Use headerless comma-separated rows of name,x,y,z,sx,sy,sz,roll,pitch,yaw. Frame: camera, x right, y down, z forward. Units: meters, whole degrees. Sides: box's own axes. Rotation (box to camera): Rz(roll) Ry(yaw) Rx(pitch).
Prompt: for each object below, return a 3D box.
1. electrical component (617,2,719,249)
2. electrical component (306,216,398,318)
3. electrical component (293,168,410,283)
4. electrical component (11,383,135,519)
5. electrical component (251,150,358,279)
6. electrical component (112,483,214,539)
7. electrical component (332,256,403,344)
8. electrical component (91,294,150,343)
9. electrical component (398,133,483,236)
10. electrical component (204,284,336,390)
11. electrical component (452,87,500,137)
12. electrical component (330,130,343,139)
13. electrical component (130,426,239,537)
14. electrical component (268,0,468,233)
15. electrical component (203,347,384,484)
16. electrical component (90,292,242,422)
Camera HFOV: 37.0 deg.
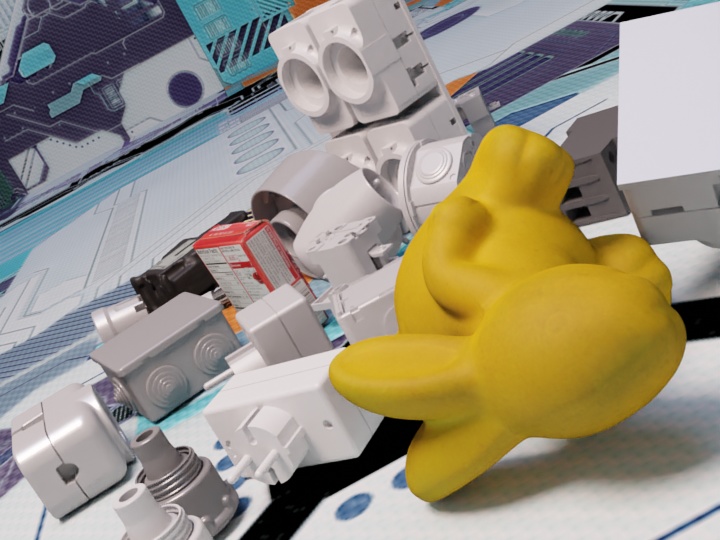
electrical component,0.221,-0.077,0.502,0.186,0.060,0.105,-7,53,25
electrical component,0.000,0.000,0.728,0.081,0.063,0.042,-11,23,45
electrical component,0.004,-0.027,0.789,0.077,0.079,0.044,-46,46,20
electrical component,-0.189,0.114,0.707,0.059,0.053,0.095,-32,17,-11
electrical component,-0.036,-0.043,0.856,0.064,0.099,0.099,-45,23,-28
electrical component,-0.092,0.128,0.499,0.048,0.062,0.048,-26,17,9
electrical component,0.025,0.029,0.619,0.062,0.061,0.096,-28,9,1
electrical component,-0.212,0.047,0.966,0.046,0.040,0.040,-26,16,-8
electrical component,0.066,-0.056,0.762,0.051,0.080,0.080,-8,25,36
electrical component,-0.055,0.058,0.640,0.077,0.065,0.047,-31,17,-9
electrical component,0.097,-0.124,0.950,0.066,0.055,0.048,-24,17,12
electrical component,0.011,-0.123,0.970,0.079,0.121,0.063,-10,27,45
electrical component,-0.096,0.110,0.558,0.048,0.062,0.048,-26,17,9
electrical component,0.014,-0.120,0.842,0.060,0.186,0.105,-40,20,-33
electrical component,-0.044,0.087,0.569,0.083,0.047,0.075,-17,20,33
electrical component,-0.140,0.063,0.788,0.100,0.048,0.100,-35,18,-20
